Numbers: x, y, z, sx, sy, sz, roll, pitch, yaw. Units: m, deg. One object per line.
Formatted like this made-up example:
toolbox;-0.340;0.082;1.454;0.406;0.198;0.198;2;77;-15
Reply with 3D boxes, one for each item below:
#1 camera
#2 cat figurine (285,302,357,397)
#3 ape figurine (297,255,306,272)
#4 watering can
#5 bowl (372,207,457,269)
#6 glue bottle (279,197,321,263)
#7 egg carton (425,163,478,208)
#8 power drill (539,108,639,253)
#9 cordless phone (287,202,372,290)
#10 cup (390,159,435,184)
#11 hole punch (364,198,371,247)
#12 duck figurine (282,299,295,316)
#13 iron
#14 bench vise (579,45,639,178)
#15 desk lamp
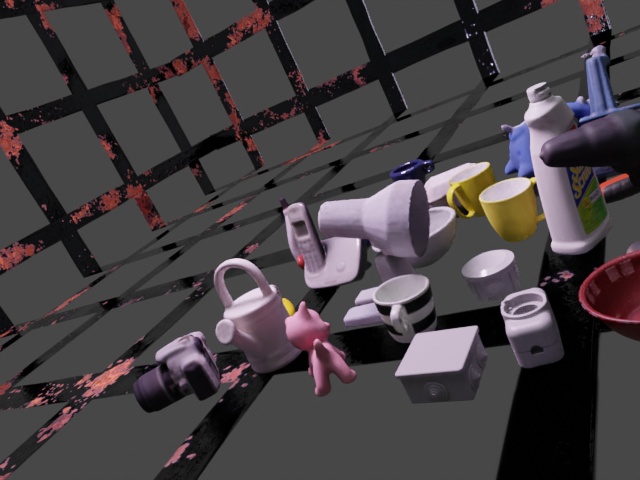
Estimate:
camera;-0.258;0.231;1.012;0.137;0.101;0.143;-28;16;-7
cat figurine;-0.009;0.151;0.848;0.067;0.118;0.127;-28;16;-7
ape figurine;-0.019;0.025;1.312;0.077;0.092;0.076;-15;19;35
watering can;-0.112;0.121;0.960;0.101;0.194;0.173;-24;16;7
bowl;0.188;0.006;1.081;0.167;0.075;0.167;-24;16;8
glue bottle;-0.054;-0.026;1.380;0.078;0.173;0.037;-29;16;-9
egg carton;0.309;-0.119;1.303;0.150;0.069;0.107;-22;16;16
power drill;0.417;-0.073;0.729;0.229;0.209;0.075;-24;16;6
cordless phone;0.011;0.004;1.161;0.147;0.185;0.094;-14;20;36
cup;0.246;-0.149;1.448;0.117;0.095;0.092;-16;19;31
hole punch;0.101;-0.037;1.326;0.101;0.091;0.108;-27;16;-3
duck figurine;-0.103;0.137;1.098;0.105;0.086;0.077;-34;18;-26
iron;0.506;-0.222;1.190;0.258;0.141;0.118;-25;16;3
bench vise;0.538;-0.241;1.055;0.121;0.220;0.208;-17;18;30
desk lamp;0.098;0.019;0.922;0.202;0.214;0.118;-16;19;31
